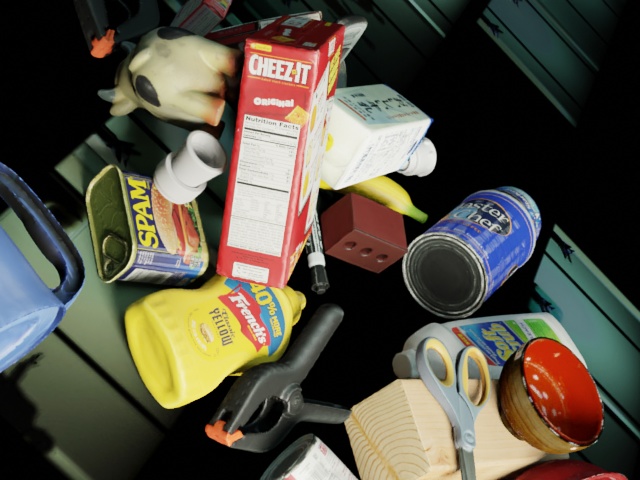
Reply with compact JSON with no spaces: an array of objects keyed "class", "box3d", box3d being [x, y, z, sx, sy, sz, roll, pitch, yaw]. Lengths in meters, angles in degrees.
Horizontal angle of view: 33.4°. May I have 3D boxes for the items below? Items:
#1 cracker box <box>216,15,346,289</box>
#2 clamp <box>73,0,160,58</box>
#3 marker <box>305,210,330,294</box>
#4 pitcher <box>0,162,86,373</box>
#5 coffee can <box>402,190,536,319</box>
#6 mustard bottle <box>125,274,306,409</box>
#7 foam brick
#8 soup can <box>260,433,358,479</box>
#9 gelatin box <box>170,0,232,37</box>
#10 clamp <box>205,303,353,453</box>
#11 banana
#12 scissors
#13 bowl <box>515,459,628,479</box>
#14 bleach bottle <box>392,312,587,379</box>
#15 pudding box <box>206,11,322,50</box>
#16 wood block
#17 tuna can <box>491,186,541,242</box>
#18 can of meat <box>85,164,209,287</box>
[{"class":"cracker box","box3d":[-0.036,-0.085,0.967,0.072,0.214,0.164,11,20,5]},{"class":"clamp","box3d":[-0.195,-0.262,1.109,0.164,0.036,0.210,23,48,-28]},{"class":"marker","box3d":[-0.007,0.001,1.107,0.020,0.020,0.121,15,52,-36]},{"class":"pitcher","box3d":[-0.292,-0.011,0.761,0.243,0.145,0.149,54,7,7]},{"class":"coffee can","box3d":[0.170,0.014,1.202,0.103,0.103,0.140,54,40,2]},{"class":"mustard bottle","box3d":[-0.079,0.076,0.951,0.191,0.058,0.096,-17,81,-49]},{"class":"foam brick","box3d":[0.047,-0.008,1.140,0.078,0.053,0.051,21,49,-32]},{"class":"soup can","box3d":[0.005,0.225,0.914,0.102,0.069,0.068,47,40,-5]},{"class":"gelatin box","box3d":[-0.125,-0.234,1.114,0.030,0.089,0.073,38,42,-20]},{"class":"clamp","box3d":[-0.028,0.145,0.949,0.171,0.039,0.120,-34,118,-36]},{"class":"banana","box3d":[0.028,-0.065,1.162,0.197,0.037,0.070,16,9,-29]},{"class":"scissors","box3d":[0.117,0.166,0.965,0.096,0.016,0.201,35,41,-16]},{"class":"bowl","box3d":[0.223,0.267,1.045,0.161,0.162,0.055,9,32,-40]},{"class":"bleach bottle","box3d":[0.178,0.133,1.152,0.250,0.068,0.103,-1,52,-42]},{"class":"pudding box","box3d":[-0.061,-0.220,1.160,0.113,0.090,0.039,-26,108,-49]},{"class":"wood block","box3d":[0.136,0.193,1.046,0.205,0.090,0.091,6,58,-41]},{"class":"tuna can","box3d":[0.224,-0.022,1.294,0.033,0.086,0.086,-17,74,-50]},{"class":"can of meat","box3d":[-0.153,-0.010,0.948,0.083,0.058,0.102,9,55,-42]}]
